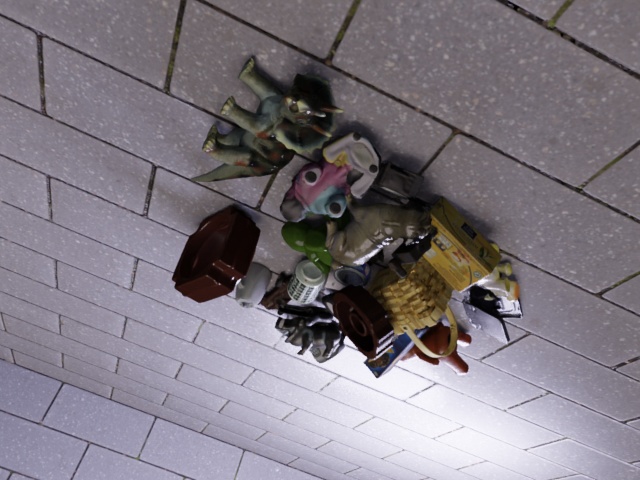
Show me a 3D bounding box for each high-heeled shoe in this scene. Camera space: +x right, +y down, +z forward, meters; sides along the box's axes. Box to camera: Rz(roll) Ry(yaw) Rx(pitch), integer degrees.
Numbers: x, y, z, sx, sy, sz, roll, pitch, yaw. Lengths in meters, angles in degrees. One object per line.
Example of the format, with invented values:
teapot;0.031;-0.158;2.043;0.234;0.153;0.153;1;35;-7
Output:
high-heeled shoe;0.075;0.235;1.467;0.145;0.086;0.248;6;133;5

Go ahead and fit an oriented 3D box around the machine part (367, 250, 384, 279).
machine part;0.102;0.050;1.261;0.084;0.039;0.139;34;143;-8

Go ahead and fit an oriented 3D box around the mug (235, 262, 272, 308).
mug;-0.184;0.117;1.404;0.081;0.107;0.109;-7;139;27

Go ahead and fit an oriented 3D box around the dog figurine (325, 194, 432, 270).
dog figurine;0.110;-0.003;1.026;0.121;0.172;0.191;15;-176;-35

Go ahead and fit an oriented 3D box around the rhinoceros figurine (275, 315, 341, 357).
rhinoceros figurine;-0.035;0.260;1.493;0.191;0.073;0.112;10;101;18

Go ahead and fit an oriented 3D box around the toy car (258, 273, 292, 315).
toy car;-0.108;0.156;1.472;0.089;0.053;0.202;27;141;-18

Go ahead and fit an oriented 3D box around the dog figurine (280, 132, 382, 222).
dog figurine;0.010;-0.110;1.033;0.108;0.191;0.219;48;169;-9

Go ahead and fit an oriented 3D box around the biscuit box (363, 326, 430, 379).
biscuit box;0.198;0.270;1.388;0.059;0.063;0.202;48;121;24

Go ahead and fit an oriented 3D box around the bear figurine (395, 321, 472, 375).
bear figurine;0.285;0.292;1.432;0.132;0.120;0.196;34;143;-27

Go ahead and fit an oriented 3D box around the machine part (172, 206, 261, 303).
machine part;-0.238;0.036;1.240;0.201;0.201;0.087;-21;131;40

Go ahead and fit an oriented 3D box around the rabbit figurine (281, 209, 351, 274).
rabbit figurine;-0.002;-0.004;1.197;0.170;0.121;0.159;12;154;39

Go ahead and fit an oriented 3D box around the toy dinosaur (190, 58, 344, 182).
toy dinosaur;-0.102;-0.183;0.983;0.192;0.131;0.405;28;149;-14

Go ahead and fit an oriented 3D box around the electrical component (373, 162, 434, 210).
electrical component;0.163;-0.101;1.001;0.119;0.047;0.075;23;-177;-3

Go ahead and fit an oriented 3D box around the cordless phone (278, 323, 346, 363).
cordless phone;-0.027;0.273;1.567;0.184;0.089;0.146;31;142;-11

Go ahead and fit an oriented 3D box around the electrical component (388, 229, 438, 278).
electrical component;0.178;0.025;1.029;0.045;0.102;0.078;53;150;-14

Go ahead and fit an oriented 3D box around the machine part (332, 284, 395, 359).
machine part;0.099;0.185;1.237;0.179;0.056;0.179;44;153;30

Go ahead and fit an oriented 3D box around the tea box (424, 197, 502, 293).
tea box;0.261;0.010;1.068;0.169;0.068;0.098;46;141;0

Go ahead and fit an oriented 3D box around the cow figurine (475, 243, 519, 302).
cow figurine;0.364;0.081;1.166;0.098;0.068;0.167;-12;131;42

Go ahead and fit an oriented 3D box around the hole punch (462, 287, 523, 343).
hole punch;0.405;0.162;1.256;0.116;0.092;0.142;26;159;43
